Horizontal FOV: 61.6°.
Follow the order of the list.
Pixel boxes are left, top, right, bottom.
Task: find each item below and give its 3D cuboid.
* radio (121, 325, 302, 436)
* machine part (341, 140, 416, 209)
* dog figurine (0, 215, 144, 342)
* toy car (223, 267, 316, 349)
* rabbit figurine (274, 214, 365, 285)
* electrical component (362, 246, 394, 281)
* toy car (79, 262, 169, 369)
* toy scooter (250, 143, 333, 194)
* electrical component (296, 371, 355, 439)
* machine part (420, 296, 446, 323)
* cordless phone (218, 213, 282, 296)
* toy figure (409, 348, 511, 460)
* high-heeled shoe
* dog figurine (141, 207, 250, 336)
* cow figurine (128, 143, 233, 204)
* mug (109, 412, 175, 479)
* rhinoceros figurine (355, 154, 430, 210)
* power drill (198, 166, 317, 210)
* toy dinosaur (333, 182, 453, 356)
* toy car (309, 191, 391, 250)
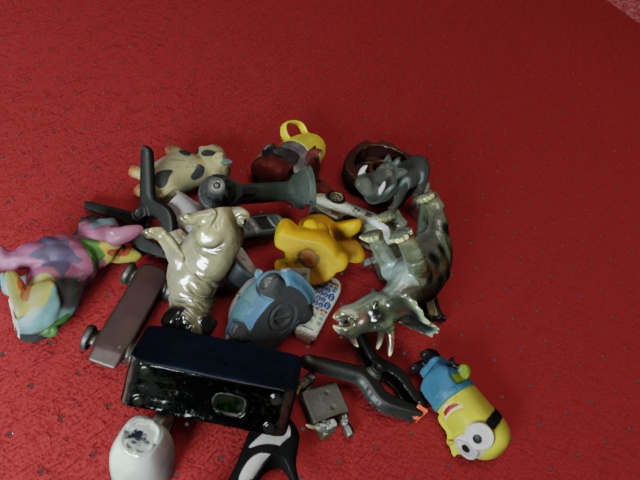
[{"bbox_3d":[-0.143,0.189,0.735,0.230,0.073,0.131,12,9,-4],"label":"radio"},{"bbox_3d":[0.135,-0.146,1.189,0.179,0.056,0.179,7,49,-8],"label":"machine part"},{"bbox_3d":[-0.376,0.046,0.842,0.219,0.108,0.192,-18,55,-32],"label":"dog figurine"},{"bbox_3d":[-0.091,0.112,0.861,0.161,0.109,0.103,-51,37,-8],"label":"toy car"},{"bbox_3d":[-0.002,-0.003,0.976,0.162,0.121,0.173,-6,21,5],"label":"rabbit figurine"},{"bbox_3d":[0.126,0.047,1.019,0.094,0.021,0.063,-15,85,-25],"label":"electrical component"},{"bbox_3d":[-0.294,0.115,0.835,0.089,0.053,0.202,23,42,-9],"label":"toy car"},{"bbox_3d":[-0.053,-0.145,1.082,0.184,0.135,0.075,23,48,7],"label":"toy scooter"},{"bbox_3d":[0.003,0.247,0.803,0.078,0.045,0.102,-6,51,-19],"label":"electrical component"},{"bbox_3d":[0.156,0.118,0.970,0.139,0.039,0.084,0,57,-18],"label":"machine part"},{"bbox_3d":[-0.118,0.014,0.962,0.184,0.088,0.147,-15,53,-38],"label":"cordless phone"},{"bbox_3d":[0.219,0.252,0.836,0.089,0.082,0.180,-16,52,-25],"label":"toy figure"},{"bbox_3d":[-0.132,0.305,0.694,0.249,0.086,0.145,-11,47,-27],"label":"high-heeled shoe"},{"bbox_3d":[-0.169,0.057,0.826,0.121,0.172,0.190,-3,74,-65],"label":"dog figurine"},{"bbox_3d":[-0.256,-0.133,1.051,0.127,0.085,0.195,29,45,19],"label":"cow figurine"},{"bbox_3d":[-0.219,0.261,0.687,0.081,0.107,0.109,29,50,9],"label":"mug"},{"bbox_3d":[0.147,-0.117,1.060,0.190,0.112,0.073,-21,60,-35],"label":"rhinoceros figurine"},{"bbox_3d":[-0.113,-0.084,0.959,0.207,0.232,0.086,-13,90,-19],"label":"power drill"},{"bbox_3d":[0.172,0.038,0.937,0.131,0.192,0.405,-11,18,37],"label":"toy dinosaur"},{"bbox_3d":[0.073,-0.032,1.056,0.202,0.073,0.056,24,43,7],"label":"toy car"}]
